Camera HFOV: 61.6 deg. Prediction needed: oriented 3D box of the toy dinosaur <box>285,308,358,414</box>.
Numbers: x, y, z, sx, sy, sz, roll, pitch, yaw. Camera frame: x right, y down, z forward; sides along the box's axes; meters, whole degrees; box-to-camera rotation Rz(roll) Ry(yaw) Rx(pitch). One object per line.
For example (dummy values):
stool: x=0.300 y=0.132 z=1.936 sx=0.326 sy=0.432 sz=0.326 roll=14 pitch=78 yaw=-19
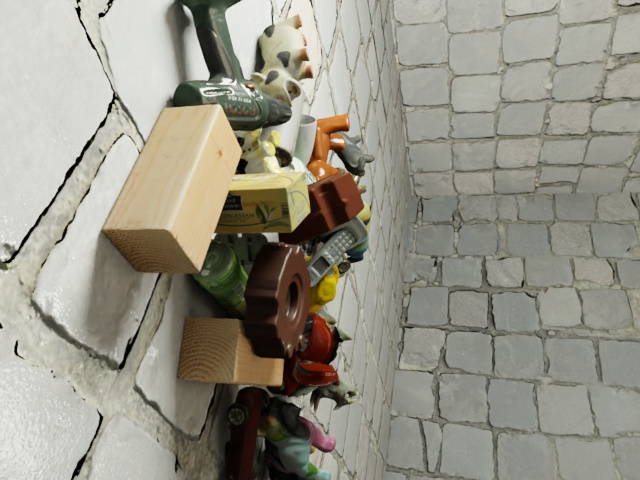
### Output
toy dinosaur: x=-0.051 y=0.213 z=1.083 sx=0.192 sy=0.131 sz=0.404 roll=-49 pitch=135 yaw=-10

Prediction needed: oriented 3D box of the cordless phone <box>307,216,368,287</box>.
cordless phone: x=-0.003 y=-0.004 z=1.133 sx=0.184 sy=0.089 sz=0.146 roll=-49 pitch=119 yaw=-11

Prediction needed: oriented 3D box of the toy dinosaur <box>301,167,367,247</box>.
toy dinosaur: x=0.033 y=-0.080 z=1.417 sx=0.471 sy=0.105 sz=0.198 roll=-28 pitch=122 yaw=-60

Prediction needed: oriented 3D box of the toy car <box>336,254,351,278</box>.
toy car: x=0.031 y=0.008 z=1.279 sx=0.074 sy=0.056 sz=0.201 roll=-118 pitch=-169 yaw=-46

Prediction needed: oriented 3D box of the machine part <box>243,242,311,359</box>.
machine part: x=-0.060 y=0.092 z=0.825 sx=0.179 sy=0.056 sz=0.179 roll=2 pitch=90 yaw=-74

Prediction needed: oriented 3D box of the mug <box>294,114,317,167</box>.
mug: x=-0.049 y=-0.218 z=1.178 sx=0.109 sy=0.081 sz=0.107 roll=-72 pitch=169 yaw=-62

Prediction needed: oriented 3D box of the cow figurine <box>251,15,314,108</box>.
cow figurine: x=-0.079 y=-0.328 z=1.017 sx=0.085 sy=0.127 sz=0.195 roll=63 pitch=17 yaw=-60

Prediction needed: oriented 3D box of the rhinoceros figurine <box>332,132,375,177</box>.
rhinoceros figurine: x=0.058 y=-0.240 z=1.404 sx=0.112 sy=0.190 sz=0.073 roll=-5 pitch=139 yaw=-43

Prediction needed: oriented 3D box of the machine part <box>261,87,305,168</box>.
machine part: x=-0.079 y=-0.230 z=1.059 sx=0.079 sy=0.079 sz=0.243 roll=63 pitch=31 yaw=-58

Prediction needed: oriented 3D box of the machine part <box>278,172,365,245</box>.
machine part: x=-0.030 y=-0.052 z=0.991 sx=0.087 sy=0.201 sz=0.201 roll=66 pitch=20 yaw=-8

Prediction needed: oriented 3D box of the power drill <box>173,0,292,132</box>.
power drill: x=-0.131 y=-0.267 z=0.810 sx=0.232 sy=0.086 sz=0.207 roll=-27 pitch=119 yaw=-51

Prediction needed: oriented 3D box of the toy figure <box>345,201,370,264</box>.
toy figure: x=0.086 y=-0.025 z=1.349 sx=0.082 sy=0.089 sz=0.179 roll=52 pitch=-18 yaw=47

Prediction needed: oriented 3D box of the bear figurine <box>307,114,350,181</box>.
bear figurine: x=0.014 y=-0.185 z=1.256 sx=0.120 sy=0.132 sz=0.196 roll=102 pitch=-20 yaw=-61

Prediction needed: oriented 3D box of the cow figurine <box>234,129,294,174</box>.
cow figurine: x=-0.114 y=-0.149 z=0.938 sx=0.167 sy=0.098 sz=0.068 roll=65 pitch=29 yaw=-17

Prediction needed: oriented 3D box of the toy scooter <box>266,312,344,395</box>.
toy scooter: x=-0.011 y=0.217 z=0.987 sx=0.075 sy=0.135 sz=0.183 roll=-113 pitch=-138 yaw=-60

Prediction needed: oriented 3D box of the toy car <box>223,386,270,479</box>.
toy car: x=-0.133 y=0.342 z=0.902 sx=0.089 sy=0.053 sz=0.202 roll=-20 pitch=121 yaw=-71

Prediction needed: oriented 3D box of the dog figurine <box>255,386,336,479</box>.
dog figurine: x=-0.081 y=0.381 z=1.037 sx=0.219 sy=0.191 sz=0.108 roll=44 pitch=39 yaw=-19

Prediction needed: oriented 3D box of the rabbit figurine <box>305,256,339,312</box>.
rabbit figurine: x=-0.025 y=0.128 z=1.247 sx=0.162 sy=0.122 sz=0.173 roll=-70 pitch=171 yaw=-73

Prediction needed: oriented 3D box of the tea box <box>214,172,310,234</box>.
tea box: x=-0.109 y=-0.054 z=0.781 sx=0.098 sy=0.170 sz=0.068 roll=-52 pitch=139 yaw=-63
